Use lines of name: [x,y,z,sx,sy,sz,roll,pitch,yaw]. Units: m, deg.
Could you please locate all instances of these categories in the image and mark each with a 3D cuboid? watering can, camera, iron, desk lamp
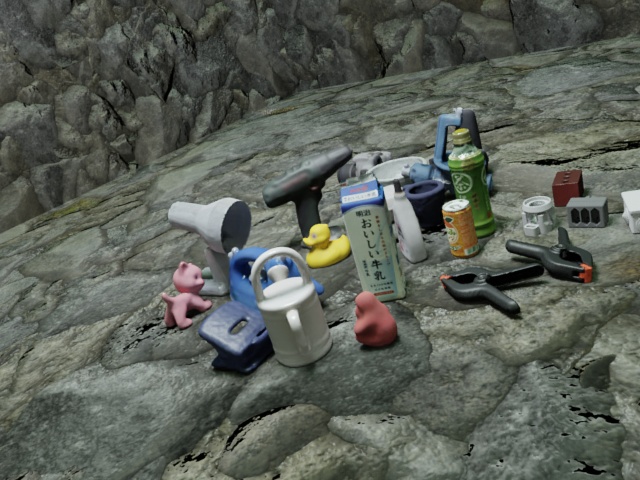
watering can: [-0.056,0.099,0.946,0.101,0.194,0.172,-28,25,-25]
camera: [0.126,-0.204,1.651,0.136,0.101,0.143,0,28,35]
iron: [-0.120,0.071,1.128,0.257,0.142,0.119,7,32,45]
desk lamp: [-0.237,0.011,1.256,0.202,0.214,0.118,-3,26,30]

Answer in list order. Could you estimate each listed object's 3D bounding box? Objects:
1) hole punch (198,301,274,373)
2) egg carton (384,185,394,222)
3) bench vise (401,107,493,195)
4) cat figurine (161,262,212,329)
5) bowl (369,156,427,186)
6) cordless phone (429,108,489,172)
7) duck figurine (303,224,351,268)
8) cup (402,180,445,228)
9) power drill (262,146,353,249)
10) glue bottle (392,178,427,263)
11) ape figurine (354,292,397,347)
hole punch: [-0.138,0.163,0.992,0.100,0.091,0.109,0,28,35]
egg carton: [0.149,-0.080,1.385,0.150,0.069,0.107,-18,22,-3]
bench vise: [0.288,-0.192,1.348,0.207,0.220,0.121,-12,23,11]
cat figurine: [-0.285,0.104,1.199,0.067,0.118,0.128,-3,26,30]
bowl: [0.207,-0.158,1.519,0.167,0.075,0.167,-14,22,6]
cordless phone: [0.347,-0.241,1.467,0.147,0.185,0.094,-8,24,21]
duck figurine: [0.012,0.005,1.263,0.104,0.086,0.077,-19,22,-5]
cup: [0.232,-0.078,1.288,0.092,0.095,0.117,-28,25,-25]
power drill: [-0.010,-0.094,1.347,0.229,0.209,0.075,-18,22,-3]
glue bottle: [0.170,-0.043,1.147,0.037,0.173,0.078,-20,23,-8]
ape figurine: [0.083,0.123,0.926,0.078,0.092,0.075,-29,25,-27]
